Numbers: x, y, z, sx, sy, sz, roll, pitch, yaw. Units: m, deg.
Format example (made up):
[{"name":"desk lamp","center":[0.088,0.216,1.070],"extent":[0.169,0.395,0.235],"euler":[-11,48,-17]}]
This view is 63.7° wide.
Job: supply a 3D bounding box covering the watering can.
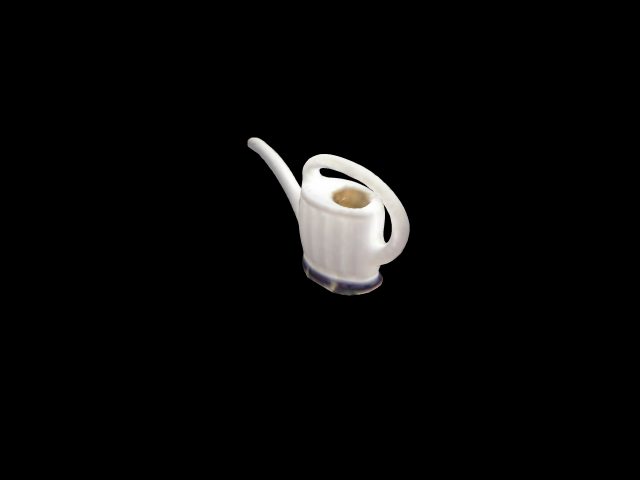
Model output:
[{"name":"watering can","center":[0.003,-0.043,0.850],"extent":[0.105,0.220,0.351],"euler":[-25,38,-37]}]
